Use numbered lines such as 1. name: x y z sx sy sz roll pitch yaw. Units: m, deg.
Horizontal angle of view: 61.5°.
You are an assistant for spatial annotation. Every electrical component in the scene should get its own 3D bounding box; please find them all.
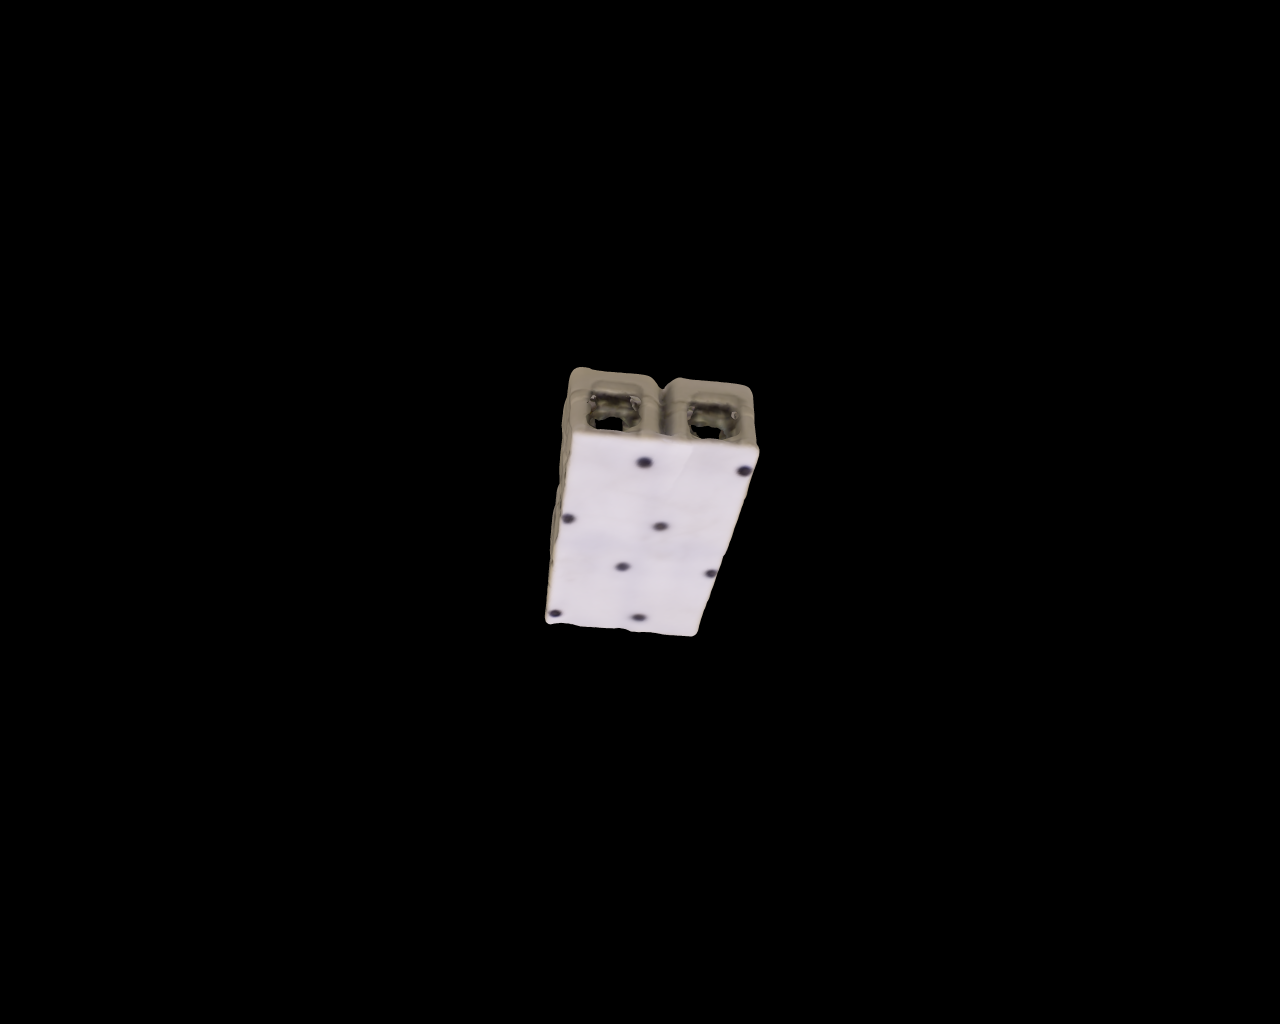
1. electrical component: 0.001 -0.003 0.650 0.105 0.060 0.186 5 -40 -6
